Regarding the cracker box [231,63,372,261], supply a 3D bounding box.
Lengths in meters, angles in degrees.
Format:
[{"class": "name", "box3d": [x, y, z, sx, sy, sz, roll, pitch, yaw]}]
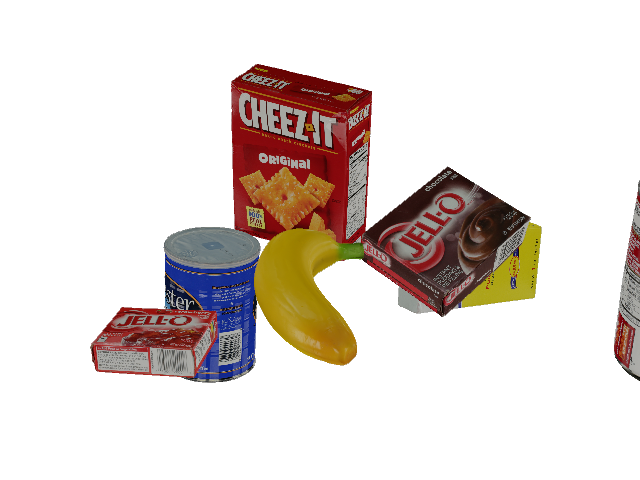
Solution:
[{"class": "cracker box", "box3d": [-0.026, -0.094, 1.324, 0.164, 0.214, 0.072, 17, 36, 23]}]

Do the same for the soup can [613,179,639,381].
[{"class": "soup can", "box3d": [0.194, 0.021, 0.562, 0.068, 0.102, 0.068, 1, 25, -1]}]

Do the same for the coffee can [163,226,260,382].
[{"class": "coffee can", "box3d": [-0.119, 0.068, 1.159, 0.103, 0.140, 0.103, 3, 22, -1]}]

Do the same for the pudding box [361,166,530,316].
[{"class": "pudding box", "box3d": [0.103, -0.001, 0.881, 0.090, 0.039, 0.113, 36, 56, 27]}]

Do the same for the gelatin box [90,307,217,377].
[{"class": "gelatin box", "box3d": [-0.138, 0.084, 0.899, 0.089, 0.030, 0.073, 2, 21, 10]}]

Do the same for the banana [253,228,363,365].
[{"class": "banana", "box3d": [-0.009, 0.026, 0.675, 0.069, 0.037, 0.197, 0, 19, 4]}]

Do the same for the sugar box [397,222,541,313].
[{"class": "sugar box", "box3d": [0.176, 0.029, 1.250, 0.175, 0.093, 0.048, -7, 16, -31]}]
